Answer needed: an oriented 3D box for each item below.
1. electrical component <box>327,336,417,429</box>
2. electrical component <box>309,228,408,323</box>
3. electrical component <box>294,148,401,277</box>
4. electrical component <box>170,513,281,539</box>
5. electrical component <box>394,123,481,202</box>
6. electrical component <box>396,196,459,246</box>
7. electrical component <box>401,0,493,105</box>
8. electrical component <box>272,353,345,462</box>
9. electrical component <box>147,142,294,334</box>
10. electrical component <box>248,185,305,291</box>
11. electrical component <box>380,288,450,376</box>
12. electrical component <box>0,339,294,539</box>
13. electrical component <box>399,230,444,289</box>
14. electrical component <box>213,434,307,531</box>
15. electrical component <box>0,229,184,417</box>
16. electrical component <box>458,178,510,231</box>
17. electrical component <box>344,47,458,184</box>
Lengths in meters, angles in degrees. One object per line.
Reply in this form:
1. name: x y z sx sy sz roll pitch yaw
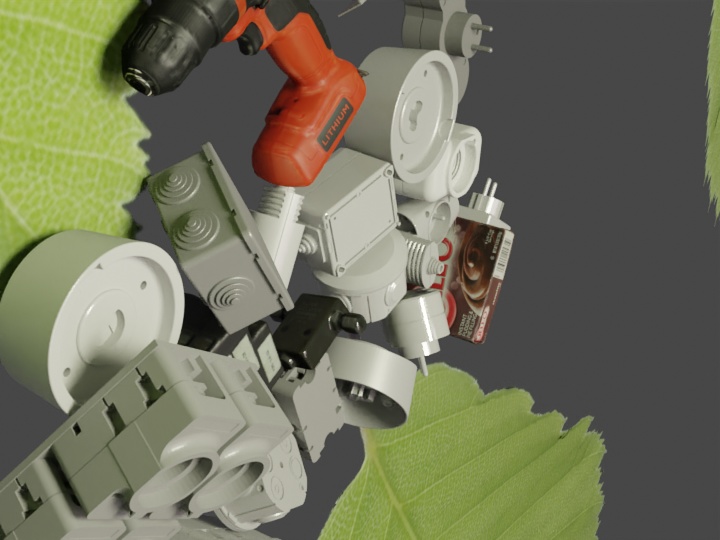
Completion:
1. electrical component: -0.002 0.095 0.914 0.099 0.099 0.064 42 63 -60
2. electrical component: 0.000 0.000 0.880 0.080 0.080 0.051 -52 151 -33
3. electrical component: -0.023 -0.044 0.839 0.096 0.061 0.061 -41 138 -33
4. electrical component: -0.144 0.236 0.774 0.186 0.060 0.105 24 84 -62
5. electrical component: 0.068 -0.099 0.966 0.095 0.059 0.053 -30 131 -52
6. electrical component: 0.055 -0.032 0.995 0.077 0.044 0.079 -37 135 -48
7. electrical component: 0.079 -0.201 0.913 0.052 0.074 0.138 -44 141 -42
8. electrical component: -0.055 0.102 0.862 0.050 0.056 0.089 -51 145 -34
9. electrical component: -0.091 -0.018 0.691 0.048 0.099 0.099 -27 143 -2
10. electrical component: -0.064 -0.029 0.786 0.043 0.043 0.081 11 96 -62
11. electrical component: 0.049 0.058 0.955 0.138 0.052 0.073 -164 -120 -88
12. electrical component: -0.139 0.130 0.627 0.186 0.060 0.105 -42 154 12
13. electrical component: 0.035 -0.012 0.933 0.043 0.081 0.043 -38 136 -47
14. electrical component: -0.081 0.155 0.821 0.080 0.051 0.080 49 29 -41
15. electrical component: -0.161 0.028 0.626 0.108 0.060 0.108 -38 137 -47
16. electrical component: 0.125 -0.056 1.105 0.066 0.047 0.076 21 86 -62
17. electrical component: 0.028 -0.129 0.875 0.108 0.060 0.108 -37 136 -47
